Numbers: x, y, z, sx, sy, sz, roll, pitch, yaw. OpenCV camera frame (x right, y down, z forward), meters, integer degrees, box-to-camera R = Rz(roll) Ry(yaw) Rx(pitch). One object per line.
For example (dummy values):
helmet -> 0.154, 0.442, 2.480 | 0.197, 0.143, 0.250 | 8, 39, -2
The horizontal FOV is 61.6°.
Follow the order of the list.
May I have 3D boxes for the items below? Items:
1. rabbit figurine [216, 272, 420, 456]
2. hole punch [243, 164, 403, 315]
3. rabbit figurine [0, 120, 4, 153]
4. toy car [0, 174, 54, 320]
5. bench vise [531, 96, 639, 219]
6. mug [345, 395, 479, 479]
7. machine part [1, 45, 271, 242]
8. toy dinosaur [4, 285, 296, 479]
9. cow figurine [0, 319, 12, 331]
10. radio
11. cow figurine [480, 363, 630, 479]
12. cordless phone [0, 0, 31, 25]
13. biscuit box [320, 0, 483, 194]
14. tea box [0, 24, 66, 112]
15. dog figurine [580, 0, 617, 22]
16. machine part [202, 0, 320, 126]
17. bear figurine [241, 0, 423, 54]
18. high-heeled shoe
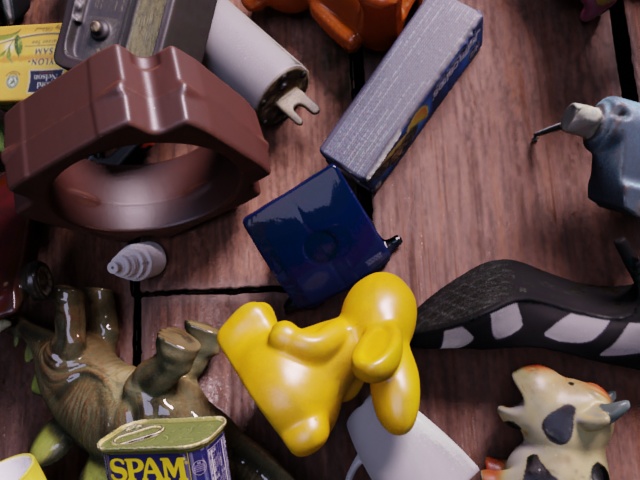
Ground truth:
rabbit figurine -> 0.018, 0.092, 0.469 | 0.173, 0.163, 0.121 | -35, 117, -15
hole punch -> -0.001, -0.002, 0.528 | 0.142, 0.092, 0.116 | -31, 79, 2
rabbit figurine -> -0.421, -0.107, 0.608 | 0.121, 0.159, 0.170 | 11, 102, 13
toy car -> -0.316, 0.002, 0.555 | 0.089, 0.053, 0.202 | -14, 52, -5
bench vise -> 0.323, -0.129, 0.446 | 0.224, 0.129, 0.240 | 16, 102, 8
mug -> 0.067, 0.198, 0.484 | 0.109, 0.080, 0.107 | -45, 62, 8
machine part -> -0.167, -0.080, 0.510 | 0.201, 0.201, 0.087 | -22, 71, 20
toy dinosaur -> -0.164, 0.174, 0.529 | 0.472, 0.105, 0.198 | 18, 92, 24
cow figurine -> -0.368, 0.050, 0.587 | 0.098, 0.068, 0.167 | -18, 50, 2
radio -> -0.173, -0.260, 0.539 | 0.131, 0.073, 0.229 | 13, 86, 19
cow figurine -> 0.204, 0.200, 0.445 | 0.127, 0.085, 0.195 | -18, 74, 15
cordless phone -> -0.459, -0.306, 0.690 | 0.147, 0.088, 0.184 | 36, 94, 16
biscuit box -> 0.086, -0.148, 0.546 | 0.063, 0.059, 0.202 | 36, 90, 17
tea box -> -0.301, -0.198, 0.640 | 0.170, 0.068, 0.098 | 1, 80, 12
dog figurine -> 0.237, -0.322, 0.487 | 0.108, 0.191, 0.219 | -37, 90, 11
machine part -> -0.095, -0.206, 0.589 | 0.079, 0.079, 0.243 | -46, 75, 2
bear figurine -> 0.010, -0.278, 0.554 | 0.196, 0.132, 0.120 | 30, 79, 10
high-heeled shoe -> 0.204, 0.089, 0.489 | 0.249, 0.086, 0.145 | -25, 108, 26
